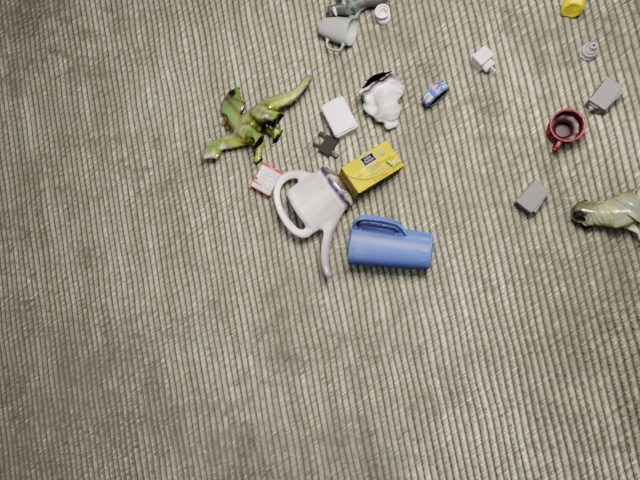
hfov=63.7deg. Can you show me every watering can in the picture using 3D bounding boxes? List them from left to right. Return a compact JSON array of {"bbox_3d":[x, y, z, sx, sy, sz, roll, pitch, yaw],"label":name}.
[{"bbox_3d":[0.005,-0.079,1.565,0.223,0.104,0.350,-35,80,7],"label":"watering can"}]

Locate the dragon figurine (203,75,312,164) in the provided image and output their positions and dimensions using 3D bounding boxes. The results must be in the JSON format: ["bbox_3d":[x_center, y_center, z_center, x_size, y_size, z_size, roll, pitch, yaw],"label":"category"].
[{"bbox_3d":[-0.223,-0.404,1.640,0.245,0.121,0.409,39,93,19],"label":"dragon figurine"}]

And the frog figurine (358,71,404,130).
[{"bbox_3d":[0.200,-0.424,1.566,0.137,0.124,0.157,-37,117,0],"label":"frog figurine"}]
